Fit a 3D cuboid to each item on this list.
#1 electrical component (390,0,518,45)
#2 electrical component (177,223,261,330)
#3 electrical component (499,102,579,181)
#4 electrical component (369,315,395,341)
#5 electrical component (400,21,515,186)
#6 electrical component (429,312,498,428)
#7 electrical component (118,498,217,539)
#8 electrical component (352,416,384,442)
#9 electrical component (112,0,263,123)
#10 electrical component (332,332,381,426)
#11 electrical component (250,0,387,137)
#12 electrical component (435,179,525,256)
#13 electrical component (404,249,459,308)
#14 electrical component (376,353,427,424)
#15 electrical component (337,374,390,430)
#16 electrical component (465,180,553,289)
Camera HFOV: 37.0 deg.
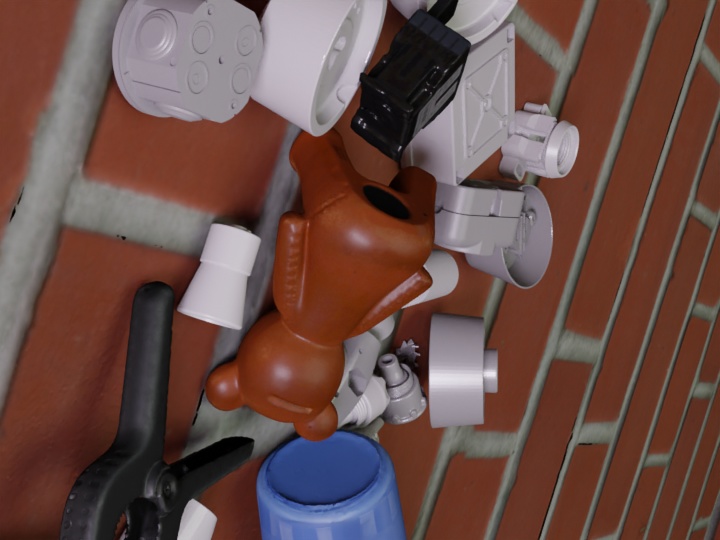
[{"bbox_3d":[0.069,-0.230,0.815,0.108,0.060,0.108,-25,138,-25],"label":"electrical component"},{"bbox_3d":[-0.090,0.002,0.709,0.044,0.044,0.065,29,75,-59],"label":"electrical component"},{"bbox_3d":[0.180,-0.123,1.066,0.058,0.057,0.078,41,70,-58],"label":"electrical component"},{"bbox_3d":[0.007,0.034,0.885,0.040,0.040,0.046,-60,153,-20],"label":"electrical component"},{"bbox_3d":[0.082,-0.143,0.896,0.109,0.056,0.108,-42,138,-41],"label":"electrical component"},{"bbox_3d":[0.098,0.093,0.998,0.108,0.060,0.108,0,90,-82],"label":"electrical component"},{"bbox_3d":[-0.131,0.201,0.743,0.077,0.043,0.079,-58,148,-23],"label":"electrical component"},{"bbox_3d":[0.000,0.152,0.939,0.061,0.035,0.035,-48,142,-37],"label":"electrical component"},{"bbox_3d":[-0.098,-0.125,0.618,0.080,0.051,0.080,-34,133,-47],"label":"electrical component"},{"bbox_3d":[-0.026,0.074,0.847,0.077,0.043,0.079,-61,148,-19],"label":"electrical component"},{"bbox_3d":[-0.033,-0.148,0.693,0.108,0.060,0.108,-61,170,-18],"label":"electrical component"},{"bbox_3d":[0.098,-0.048,0.961,0.095,0.054,0.059,0,106,-46],"label":"electrical component"},{"bbox_3d":[0.047,0.008,0.931,0.081,0.043,0.043,-13,116,-56],"label":"electrical component"},{"bbox_3d":[0.031,0.103,0.957,0.048,0.048,0.062,-47,134,-36],"label":"electrical component"},{"bbox_3d":[-0.007,0.112,0.898,0.062,0.043,0.043,-33,132,-46],"label":"electrical component"},{"bbox_3d":[0.146,-0.037,1.049,0.099,0.064,0.099,-34,133,-47],"label":"electrical component"}]
